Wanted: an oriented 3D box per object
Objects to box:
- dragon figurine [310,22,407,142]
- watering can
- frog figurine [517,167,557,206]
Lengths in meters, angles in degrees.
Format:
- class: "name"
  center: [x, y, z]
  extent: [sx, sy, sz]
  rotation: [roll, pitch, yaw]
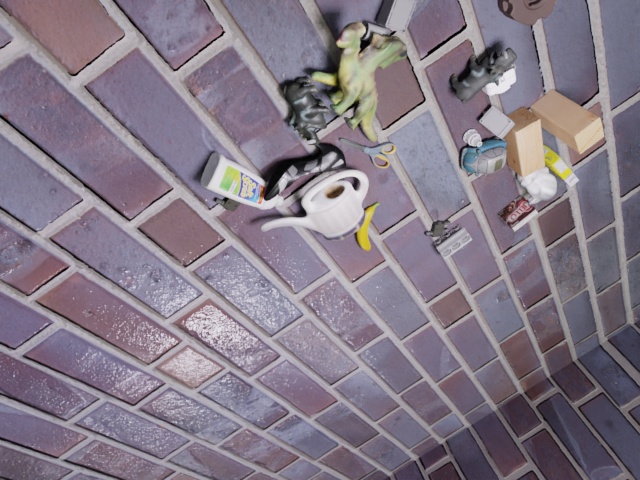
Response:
- class: "dragon figurine"
  center: [0.132, -0.413, 1.329]
  extent: [0.241, 0.124, 0.406]
  rotation: [-40, 150, 16]
- class: "watering can"
  center: [0.005, -0.078, 1.557]
  extent: [0.347, 0.106, 0.220]
  rotation: [-32, 135, 1]
- class: "frog figurine"
  center: [0.757, -0.212, 1.798]
  extent: [0.139, 0.123, 0.156]
  rotation: [-49, 130, -26]
